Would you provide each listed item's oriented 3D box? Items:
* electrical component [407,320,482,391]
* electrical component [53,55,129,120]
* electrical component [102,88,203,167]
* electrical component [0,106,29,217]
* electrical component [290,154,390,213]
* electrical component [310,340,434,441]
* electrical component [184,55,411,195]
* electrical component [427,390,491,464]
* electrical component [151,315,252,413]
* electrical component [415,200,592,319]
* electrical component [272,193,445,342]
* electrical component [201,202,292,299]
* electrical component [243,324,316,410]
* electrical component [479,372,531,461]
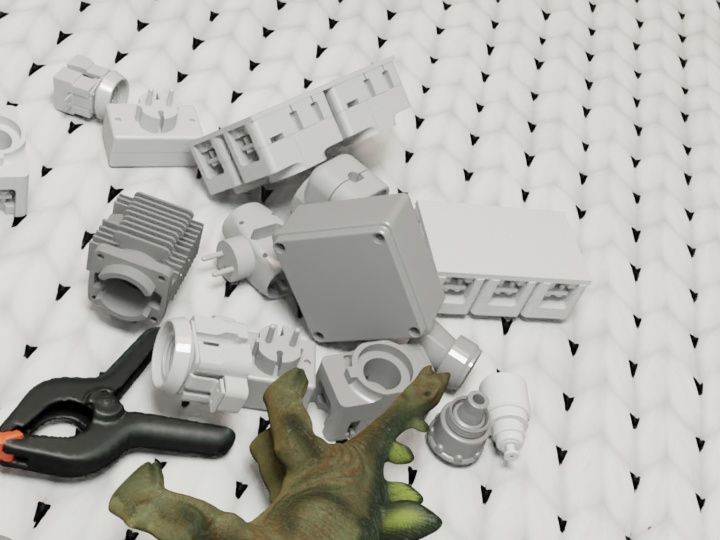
[{"bbox_3d":[0.069,0.070,0.903,0.055,0.045,0.045,32,45,10],"label":"electrical component"},{"bbox_3d":[-0.252,-0.169,1.011,0.055,0.048,0.066,19,44,9],"label":"electrical component"},{"bbox_3d":[-0.187,-0.137,0.983,0.083,0.075,0.047,-3,50,-24],"label":"electrical component"},{"bbox_3d":[-0.312,-0.096,0.910,0.050,0.055,0.089,-4,50,-24],"label":"electrical component"},{"bbox_3d":[-0.021,-0.052,0.949,0.059,0.095,0.054,41,48,19],"label":"electrical component"},{"bbox_3d":[0.013,0.093,0.852,0.089,0.055,0.050,-6,51,-26],"label":"electrical component"},{"bbox_3d":[-0.052,-0.131,0.996,0.186,0.105,0.060,-31,103,-39],"label":"electrical component"},{"bbox_3d":[0.083,0.120,0.848,0.048,0.062,0.048,11,45,-11],"label":"electrical component"},{"bbox_3d":[-0.118,0.066,0.789,0.057,0.058,0.078,12,40,-27],"label":"electrical component"},{"bbox_3d":[0.121,-0.006,0.983,0.150,0.061,0.089,3,47,-18],"label":"electrical component"},{"bbox_3d":[0.000,0.000,0.872,0.109,0.108,0.056,-5,33,29],"label":"electrical component"},{"bbox_3d":[-0.097,-0.013,0.921,0.079,0.043,0.077,-18,56,-33],"label":"electrical component"},{"bbox_3d":[-0.066,0.068,0.831,0.066,0.076,0.047,10,45,-12],"label":"electrical component"},{"bbox_3d":[0.120,0.120,0.878,0.040,0.040,0.078,10,45,-11],"label":"electrical component"}]
